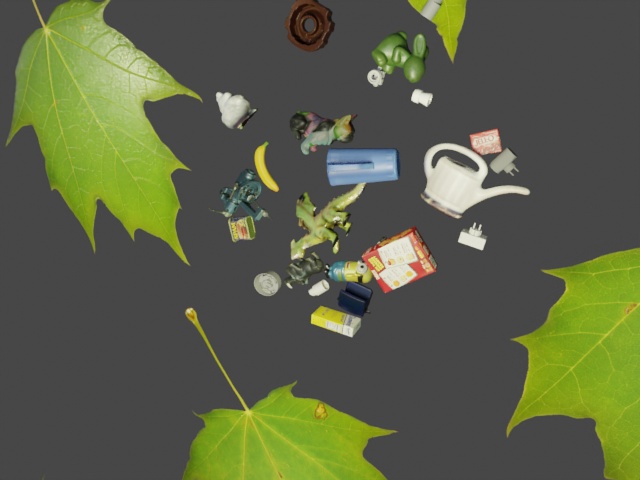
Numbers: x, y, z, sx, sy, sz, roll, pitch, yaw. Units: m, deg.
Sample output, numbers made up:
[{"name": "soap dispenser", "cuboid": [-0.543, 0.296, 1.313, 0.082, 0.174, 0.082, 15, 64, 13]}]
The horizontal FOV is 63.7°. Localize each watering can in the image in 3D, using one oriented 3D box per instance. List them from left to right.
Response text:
[{"name": "watering can", "cuboid": [0.471, -0.167, 1.657, 0.351, 0.105, 0.220, 36, 117, 24]}]

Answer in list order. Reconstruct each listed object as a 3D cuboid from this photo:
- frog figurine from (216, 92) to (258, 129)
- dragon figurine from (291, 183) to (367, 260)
[{"name": "frog figurine", "cuboid": [-0.338, -0.506, 1.960, 0.159, 0.125, 0.135, 43, 138, -4]}, {"name": "dragon figurine", "cuboid": [0.006, -0.097, 1.919, 0.245, 0.122, 0.407, 29, 100, 23]}]
